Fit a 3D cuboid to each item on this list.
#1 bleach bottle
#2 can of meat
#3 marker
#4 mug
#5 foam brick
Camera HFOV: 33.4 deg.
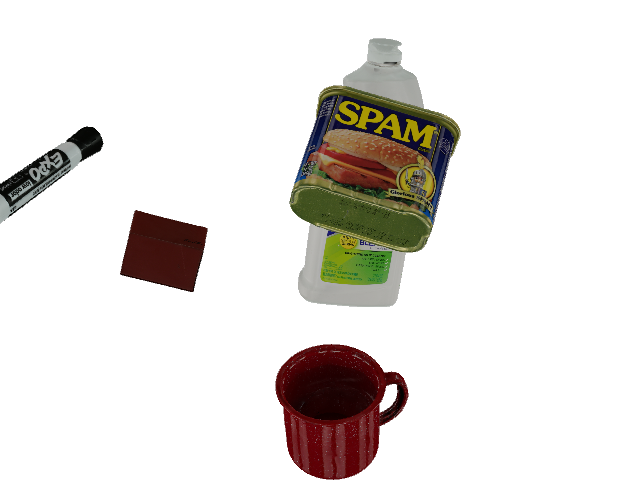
[{"bbox_3d":[0.039,-0.063,1.002,0.102,0.251,0.068,4,22,-3],"label":"bleach bottle"},{"bbox_3d":[0.036,-0.048,0.728,0.102,0.084,0.057,17,-29,2],"label":"can of meat"},{"bbox_3d":[-0.171,-0.041,0.656,0.020,0.020,0.121,0,28,25],"label":"marker"},{"bbox_3d":[0.021,0.147,0.921,0.117,0.081,0.093,-16,41,-17],"label":"mug"},{"bbox_3d":[-0.158,0.011,1.081,0.078,0.051,0.053,15,26,-8],"label":"foam brick"}]
